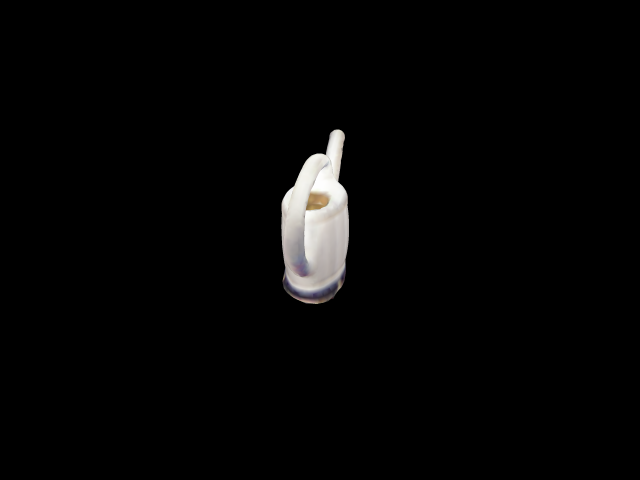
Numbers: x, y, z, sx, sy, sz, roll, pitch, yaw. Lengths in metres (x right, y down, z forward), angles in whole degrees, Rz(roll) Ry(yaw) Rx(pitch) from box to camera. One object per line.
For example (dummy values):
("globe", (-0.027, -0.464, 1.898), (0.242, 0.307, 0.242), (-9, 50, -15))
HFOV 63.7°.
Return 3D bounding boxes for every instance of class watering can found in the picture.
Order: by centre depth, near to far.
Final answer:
("watering can", (0.003, -0.043, 0.850), (0.104, 0.220, 0.355), (6, 29, 11))
